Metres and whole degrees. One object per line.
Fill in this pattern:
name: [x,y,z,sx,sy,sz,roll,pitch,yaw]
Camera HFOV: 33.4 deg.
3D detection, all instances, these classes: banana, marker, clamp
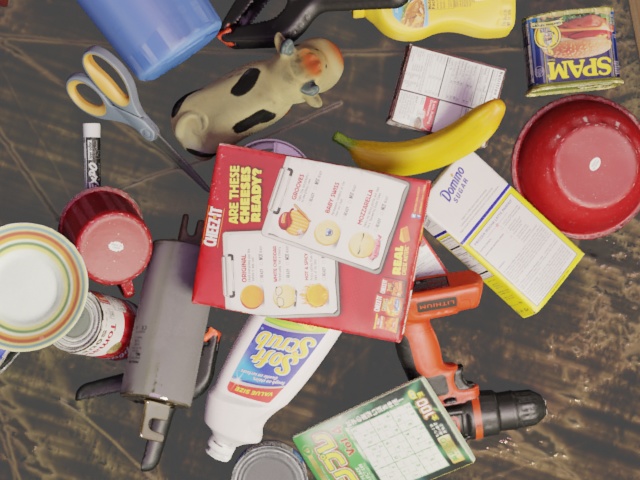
banana: [0.111,-0.102,1.134,0.198,0.069,0.037,-10,54,28]
marker: [-0.249,-0.067,1.168,0.020,0.020,0.121,0,93,-2]
clamp: [-0.183,0.153,1.171,0.120,0.039,0.171,37,84,0]
clamp: [-0.020,-0.275,1.136,0.210,0.036,0.164,-24,66,17]

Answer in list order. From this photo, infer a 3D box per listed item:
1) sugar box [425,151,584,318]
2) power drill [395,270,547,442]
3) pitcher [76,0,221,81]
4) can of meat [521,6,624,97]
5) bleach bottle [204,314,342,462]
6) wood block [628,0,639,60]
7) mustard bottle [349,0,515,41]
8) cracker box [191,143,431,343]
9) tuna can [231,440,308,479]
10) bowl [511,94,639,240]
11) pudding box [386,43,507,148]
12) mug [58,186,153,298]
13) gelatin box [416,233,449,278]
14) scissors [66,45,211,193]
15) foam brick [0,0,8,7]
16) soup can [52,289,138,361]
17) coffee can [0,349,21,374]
sugar box: [0.190,-0.008,1.159,0.176,0.048,0.093,42,72,-1]
power drill: [0.147,0.130,1.150,0.184,0.057,0.187,-8,106,1]
pitcher: [-0.204,-0.297,1.111,0.149,0.145,0.243,-34,97,13]
can of meat: [0.271,-0.204,1.155,0.102,0.057,0.084,-6,90,-2]
bleach bottle: [-0.046,0.131,1.163,0.102,0.068,0.251,29,94,-2]
wood block: [0.397,-0.207,1.141,0.091,0.090,0.206,-12,94,-1]
mustard bottle: [0.109,-0.263,1.146,0.191,0.058,0.096,-3,86,-1]
cracker box: [-0.007,0.001,1.073,0.214,0.072,0.164,10,92,6]
tuna can: [-0.056,0.267,1.182,0.086,0.034,0.086,0,93,-1]
bowl: [0.293,-0.080,1.163,0.162,0.055,0.162,0,92,-2]
pudding box: [0.137,-0.157,1.163,0.113,0.039,0.090,15,94,-4]
mug: [-0.221,0.009,1.130,0.093,0.082,0.117,-19,113,-15]
gelatin box: [0.092,0.028,1.176,0.073,0.030,0.089,-34,94,2]
scissors: [-0.203,-0.120,1.161,0.096,0.016,0.201,-12,122,37]
foam brick: [-0.358,-0.294,1.138,0.053,0.051,0.078,12,93,-3]
soup can: [-0.236,0.090,1.126,0.069,0.102,0.068,-3,79,16]
coffee can: [-0.367,0.062,1.130,0.140,0.103,0.103,37,91,-3]
